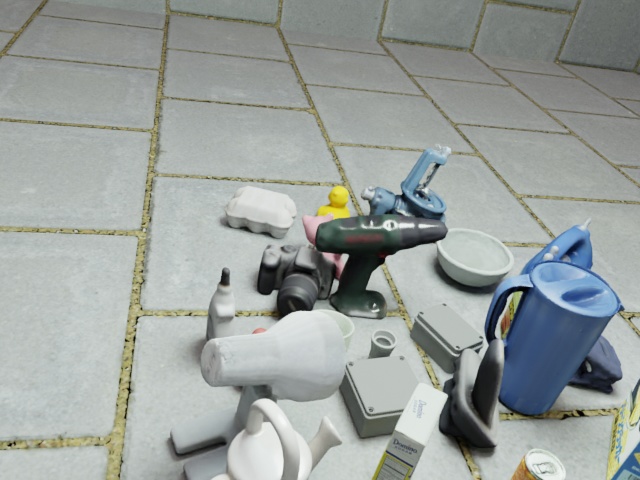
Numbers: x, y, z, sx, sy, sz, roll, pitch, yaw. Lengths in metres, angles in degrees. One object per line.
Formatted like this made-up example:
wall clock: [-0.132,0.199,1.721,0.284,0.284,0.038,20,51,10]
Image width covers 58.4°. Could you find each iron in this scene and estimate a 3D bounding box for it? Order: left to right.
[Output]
iron: [0.507,0.043,1.225,0.118,0.141,0.259,34,40,30]

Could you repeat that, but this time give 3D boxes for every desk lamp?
desk lamp: [-0.081,0.199,0.751,0.204,0.213,0.117,-11,39,-30]

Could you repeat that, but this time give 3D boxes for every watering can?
watering can: [-0.055,0.263,0.681,0.100,0.194,0.173,29,37,25]

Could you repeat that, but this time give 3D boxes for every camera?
camera: [-0.049,0.072,1.052,0.143,0.101,0.137,14,33,4]

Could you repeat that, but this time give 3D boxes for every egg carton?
egg carton: [-0.128,-0.062,1.256,0.150,0.069,0.107,13,33,2]

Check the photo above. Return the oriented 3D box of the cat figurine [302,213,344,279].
cat figurine: [0.011,0.004,1.155,0.067,0.118,0.127,-11,39,-30]

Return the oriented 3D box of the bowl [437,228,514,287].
bowl: [0.321,0.049,1.222,0.167,0.075,0.167,8,34,-5]

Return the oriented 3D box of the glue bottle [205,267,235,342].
glue bottle: [-0.152,0.114,0.892,0.037,0.173,0.078,-3,36,-20]

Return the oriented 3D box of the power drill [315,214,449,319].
power drill: [0.099,0.041,1.045,0.230,0.208,0.075,7,34,-7]

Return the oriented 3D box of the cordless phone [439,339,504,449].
cordless phone: [0.250,0.206,0.867,0.094,0.185,0.147,14,33,4]

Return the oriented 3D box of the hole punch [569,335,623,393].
hole punch: [0.489,0.203,1.028,0.101,0.091,0.108,12,33,1]

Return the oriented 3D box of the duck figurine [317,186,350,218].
duck figurine: [0.036,-0.081,1.318,0.077,0.086,0.105,23,35,17]

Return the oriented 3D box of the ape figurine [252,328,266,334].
ape figurine: [-0.096,0.177,0.889,0.078,0.092,0.076,-14,41,-33]

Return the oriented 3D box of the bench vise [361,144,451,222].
bench vise: [0.207,-0.110,1.292,0.208,0.220,0.121,-7,37,-25]
